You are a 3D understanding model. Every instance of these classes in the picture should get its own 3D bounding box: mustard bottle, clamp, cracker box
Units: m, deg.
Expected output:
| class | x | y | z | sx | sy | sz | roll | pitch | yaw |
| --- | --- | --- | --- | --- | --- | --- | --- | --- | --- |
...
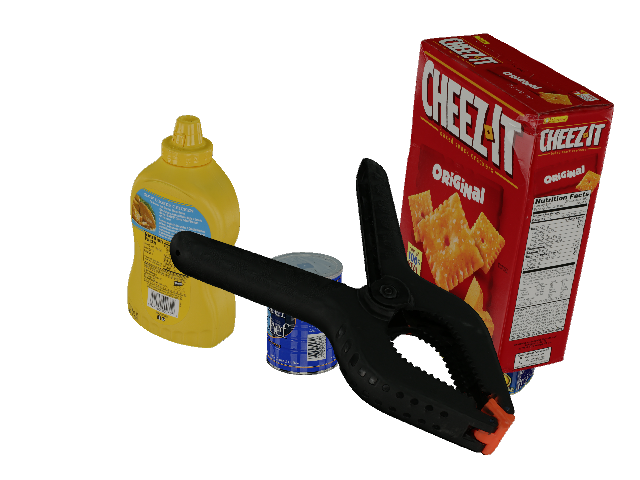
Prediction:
| class | x | y | z | sx | sy | sz | roll | pitch | yaw |
| --- | --- | --- | --- | --- | --- | --- | --- | --- | --- |
| mustard bottle | -0.113 | -0.011 | 0.879 | 0.096 | 0.192 | 0.058 | 20 | 31 | 26 |
| clamp | 0.023 | 0.041 | 0.612 | 0.164 | 0.210 | 0.036 | -18 | -35 | -31 |
| cracker box | 0.129 | -0.031 | 0.820 | 0.072 | 0.214 | 0.164 | -10 | 31 | -23 |

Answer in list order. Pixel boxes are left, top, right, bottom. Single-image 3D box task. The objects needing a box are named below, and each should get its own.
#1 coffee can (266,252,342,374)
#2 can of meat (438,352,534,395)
| class | x | y | z | sx | sy | sz | roll | pitch | yaw |
| --- | --- | --- | --- | --- | --- | --- | --- | --- | --- |
| coffee can | -0.023 | 0.098 | 1.455 | 0.103 | 0.140 | 0.103 | 1 | 19 | -1 |
| can of meat | 0.160 | 0.090 | 1.021 | 0.102 | 0.084 | 0.057 | 33 | 57 | 29 |
